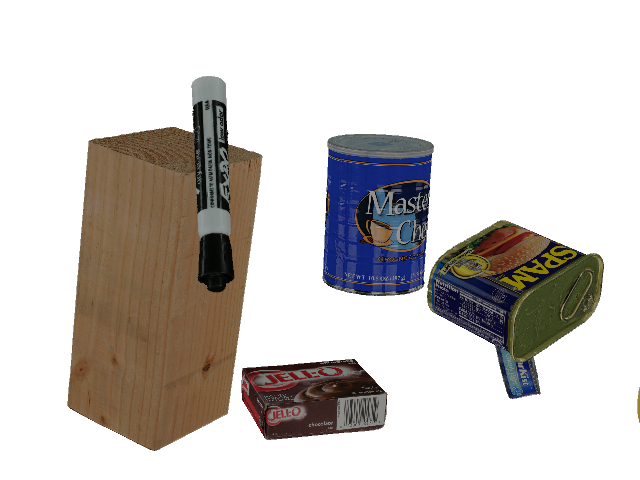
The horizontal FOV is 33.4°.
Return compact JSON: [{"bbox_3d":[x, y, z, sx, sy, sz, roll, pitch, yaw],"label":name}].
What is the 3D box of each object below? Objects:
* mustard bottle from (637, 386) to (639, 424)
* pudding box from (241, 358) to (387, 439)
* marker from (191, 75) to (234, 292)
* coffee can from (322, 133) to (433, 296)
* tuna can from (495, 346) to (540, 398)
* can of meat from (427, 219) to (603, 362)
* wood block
[{"bbox_3d":[0.223,0.101,0.568,0.096,0.058,0.191,-4,36,0],"label":"mustard bottle"},{"bbox_3d":[-0.007,0.140,0.957,0.113,0.039,0.090,-1,15,-17],"label":"pudding box"},{"bbox_3d":[-0.057,-0.031,0.565,0.020,0.121,0.020,-4,-22,-2],"label":"marker"},{"bbox_3d":[0.055,-0.027,1.045,0.103,0.140,0.103,2,14,-1],"label":"coffee can"},{"bbox_3d":[0.210,0.125,1.143,0.034,0.086,0.086,-13,-3,12],"label":"tuna can"},{"bbox_3d":[0.140,0.033,0.774,0.101,0.057,0.084,-26,37,-34],"label":"can of meat"},{"bbox_3d":[-0.114,0.032,0.772,0.090,0.206,0.090,20,21,29],"label":"wood block"}]
